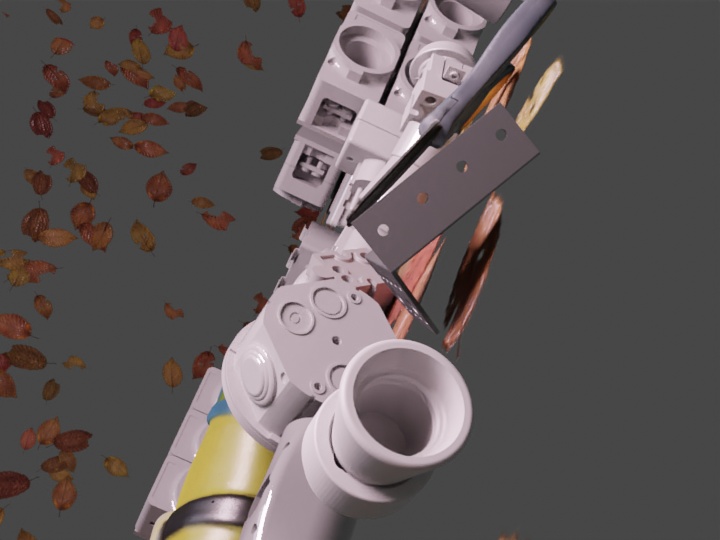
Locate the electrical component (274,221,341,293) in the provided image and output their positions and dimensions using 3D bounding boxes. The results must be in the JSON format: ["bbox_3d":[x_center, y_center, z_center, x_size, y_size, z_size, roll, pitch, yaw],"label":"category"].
[{"bbox_3d":[-0.046,0.014,1.055,0.078,0.063,0.121,-71,7,-49],"label":"electrical component"}]

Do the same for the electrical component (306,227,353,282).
[{"bbox_3d":[-0.013,0.002,0.859,0.055,0.048,0.066,-59,2,-18],"label":"electrical component"}]

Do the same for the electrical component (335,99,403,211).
[{"bbox_3d":[0.016,-0.069,0.769,0.047,0.066,0.076,125,169,-66],"label":"electrical component"}]

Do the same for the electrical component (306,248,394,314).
[{"bbox_3d":[-0.010,0.021,0.672,0.066,0.048,0.055,-8,-51,-40],"label":"electrical component"}]

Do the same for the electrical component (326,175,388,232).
[{"bbox_3d":[0.013,-0.069,0.908,0.100,0.048,0.099,-144,79,-85],"label":"electrical component"}]

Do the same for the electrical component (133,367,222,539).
[{"bbox_3d":[-0.117,0.164,0.909,0.150,0.089,0.061,-70,7,-46],"label":"electrical component"}]

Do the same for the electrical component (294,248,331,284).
[{"bbox_3d":[-0.030,0.033,0.929,0.099,0.064,0.099,-56,-6,-10],"label":"electrical component"}]

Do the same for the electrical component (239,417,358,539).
[{"bbox_3d":[-0.030,0.116,0.466,0.079,0.043,0.077,119,173,-49],"label":"electrical component"}]

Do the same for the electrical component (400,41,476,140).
[{"bbox_3d":[0.055,-0.122,0.734,0.066,0.048,0.055,121,165,-53],"label":"electrical component"}]

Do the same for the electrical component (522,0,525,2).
[{"bbox_3d":[0.093,-0.219,0.604,0.057,0.078,0.113,119,174,-69],"label":"electrical component"}]

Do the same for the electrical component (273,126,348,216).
[{"bbox_3d":[-0.021,-0.092,1.058,0.186,0.105,0.060,-87,22,-78],"label":"electrical component"}]

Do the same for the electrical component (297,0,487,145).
[{"bbox_3d":[0.034,-0.175,0.867,0.060,0.105,0.186,120,173,-50],"label":"electrical component"}]

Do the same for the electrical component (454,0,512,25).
[{"bbox_3d":[0.096,-0.244,0.794,0.108,0.060,0.108,-155,90,-85],"label":"electrical component"}]

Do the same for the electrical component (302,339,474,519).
[{"bbox_3d":[0.007,0.055,0.358,0.055,0.045,0.045,120,173,-54],"label":"electrical component"}]

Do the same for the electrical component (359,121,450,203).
[{"bbox_3d":[0.034,-0.065,0.711,0.065,0.044,0.044,-61,4,-2],"label":"electrical component"}]

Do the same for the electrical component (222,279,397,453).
[{"bbox_3d":[-0.022,0.047,0.516,0.051,0.080,0.080,-53,12,43],"label":"electrical component"}]

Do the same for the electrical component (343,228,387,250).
[{"bbox_3d":[0.000,0.000,0.757,0.065,0.044,0.044,-63,2,-40],"label":"electrical component"}]
